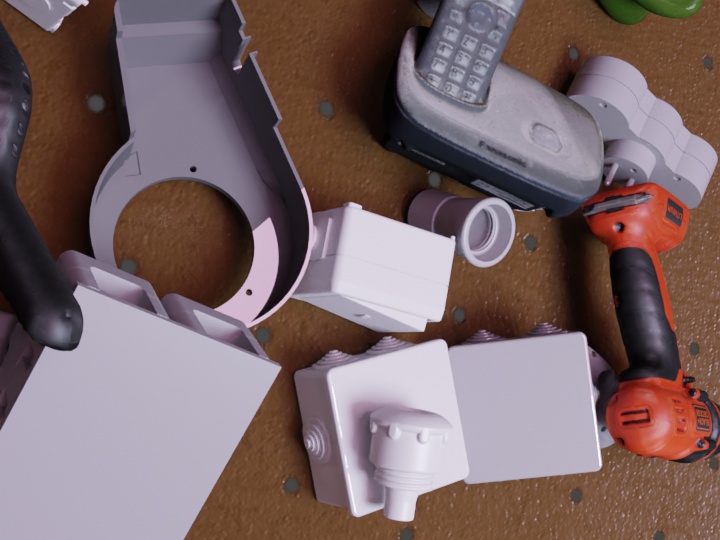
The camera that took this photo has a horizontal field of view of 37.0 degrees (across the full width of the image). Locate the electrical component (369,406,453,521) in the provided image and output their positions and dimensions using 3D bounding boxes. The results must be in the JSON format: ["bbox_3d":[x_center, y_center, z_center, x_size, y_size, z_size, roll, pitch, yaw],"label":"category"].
[{"bbox_3d":[0.026,0.110,0.612,0.048,0.048,0.062,9,89,-32],"label":"electrical component"}]

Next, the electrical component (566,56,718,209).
[{"bbox_3d":[0.200,-0.086,0.790,0.138,0.052,0.073,38,68,-24],"label":"electrical component"}]

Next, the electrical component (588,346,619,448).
[{"bbox_3d":[0.143,0.097,0.747,0.077,0.043,0.079,48,64,-21],"label":"electrical component"}]

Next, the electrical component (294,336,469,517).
[{"bbox_3d":[0.012,0.094,0.660,0.100,0.048,0.099,-12,93,-33],"label":"electrical component"}]

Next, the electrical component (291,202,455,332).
[{"bbox_3d":[0.000,0.000,0.651,0.096,0.062,0.061,16,78,-31],"label":"electrical component"}]

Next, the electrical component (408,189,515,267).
[{"bbox_3d":[0.062,-0.030,0.690,0.044,0.065,0.044,-11,110,-34],"label":"electrical component"}]

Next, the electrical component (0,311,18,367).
[{"bbox_3d":[-0.196,0.041,0.538,0.040,0.040,0.046,13,85,-31],"label":"electrical component"}]

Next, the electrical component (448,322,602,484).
[{"bbox_3d":[0.105,0.086,0.698,0.100,0.048,0.099,-7,90,7],"label":"electrical component"}]

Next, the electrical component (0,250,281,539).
[{"bbox_3d":[-0.135,0.096,0.523,0.105,0.060,0.186,26,99,-29],"label":"electrical component"}]

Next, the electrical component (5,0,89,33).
[{"bbox_3d":[-0.156,-0.185,0.565,0.061,0.062,0.096,36,69,-26],"label":"electrical component"}]

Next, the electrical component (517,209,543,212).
[{"bbox_3d":[0.116,-0.073,0.744,0.044,0.044,0.065,11,86,-31],"label":"electrical component"}]
